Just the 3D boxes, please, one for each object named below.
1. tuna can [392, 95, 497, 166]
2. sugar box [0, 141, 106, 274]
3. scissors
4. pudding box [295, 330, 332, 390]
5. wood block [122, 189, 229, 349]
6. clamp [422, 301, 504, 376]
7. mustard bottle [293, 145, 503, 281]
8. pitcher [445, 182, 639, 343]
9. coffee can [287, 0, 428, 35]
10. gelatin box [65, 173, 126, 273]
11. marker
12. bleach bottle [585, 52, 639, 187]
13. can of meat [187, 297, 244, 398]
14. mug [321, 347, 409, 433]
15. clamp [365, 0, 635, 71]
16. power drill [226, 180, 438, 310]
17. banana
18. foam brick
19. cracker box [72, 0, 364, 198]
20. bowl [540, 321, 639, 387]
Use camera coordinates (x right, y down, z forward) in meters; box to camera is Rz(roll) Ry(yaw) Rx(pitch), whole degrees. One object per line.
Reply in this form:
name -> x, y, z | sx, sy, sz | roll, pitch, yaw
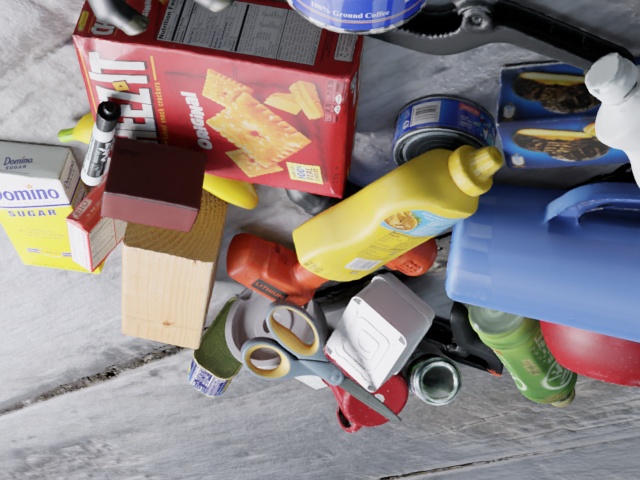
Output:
tuna can -> 0.104, -0.081, 0.894 | 0.086, 0.033, 0.086 | 8, 150, 5
sugar box -> -0.282, -0.030, 1.094 | 0.093, 0.048, 0.176 | 6, 151, 9
scissors -> -0.005, 0.149, 1.130 | 0.096, 0.016, 0.201 | -34, 112, 5
pudding box -> -0.012, 0.140, 1.302 | 0.113, 0.039, 0.090 | 33, 144, -30
wood block -> -0.153, 0.026, 1.104 | 0.090, 0.090, 0.206 | 12, 150, -4
clamp -> 0.145, 0.109, 1.201 | 0.120, 0.039, 0.171 | 7, 156, 41
mustard bottle -> 0.072, -0.027, 0.885 | 0.096, 0.058, 0.192 | 9, 150, -44
pitcher -> 0.236, 0.012, 0.926 | 0.243, 0.149, 0.145 | 9, -169, 9
coffee can -> 0.026, -0.208, 0.637 | 0.103, 0.102, 0.140 | 9, 150, 4
gelatin box -> -0.217, -0.019, 1.061 | 0.030, 0.073, 0.089 | 31, 152, 10
marker -> -0.179, -0.079, 0.871 | 0.020, 0.020, 0.121 | 17, 152, -11
bleach bottle -> 0.268, -0.043, 0.746 | 0.250, 0.068, 0.103 | 33, 120, -28
can of meat -> -0.110, 0.128, 1.250 | 0.057, 0.102, 0.084 | 33, 151, 1
mug -> 0.048, 0.172, 1.241 | 0.093, 0.081, 0.117 | 14, 114, -25
clamp -> 0.120, -0.161, 0.750 | 0.210, 0.036, 0.164 | -3, 147, 25
power drill -> -0.007, 0.001, 1.046 | 0.184, 0.057, 0.188 | 32, 144, -32
banana -> -0.139, -0.078, 0.981 | 0.197, 0.037, 0.070 | 22, 166, -15
foam brick -> -0.135, -0.045, 0.871 | 0.078, 0.053, 0.051 | 11, 156, -9
cracker box -> -0.076, -0.117, 0.855 | 0.214, 0.072, 0.164 | 9, 150, 4
bowl -> 0.283, 0.103, 1.044 | 0.162, 0.055, 0.162 | 11, -173, -2
